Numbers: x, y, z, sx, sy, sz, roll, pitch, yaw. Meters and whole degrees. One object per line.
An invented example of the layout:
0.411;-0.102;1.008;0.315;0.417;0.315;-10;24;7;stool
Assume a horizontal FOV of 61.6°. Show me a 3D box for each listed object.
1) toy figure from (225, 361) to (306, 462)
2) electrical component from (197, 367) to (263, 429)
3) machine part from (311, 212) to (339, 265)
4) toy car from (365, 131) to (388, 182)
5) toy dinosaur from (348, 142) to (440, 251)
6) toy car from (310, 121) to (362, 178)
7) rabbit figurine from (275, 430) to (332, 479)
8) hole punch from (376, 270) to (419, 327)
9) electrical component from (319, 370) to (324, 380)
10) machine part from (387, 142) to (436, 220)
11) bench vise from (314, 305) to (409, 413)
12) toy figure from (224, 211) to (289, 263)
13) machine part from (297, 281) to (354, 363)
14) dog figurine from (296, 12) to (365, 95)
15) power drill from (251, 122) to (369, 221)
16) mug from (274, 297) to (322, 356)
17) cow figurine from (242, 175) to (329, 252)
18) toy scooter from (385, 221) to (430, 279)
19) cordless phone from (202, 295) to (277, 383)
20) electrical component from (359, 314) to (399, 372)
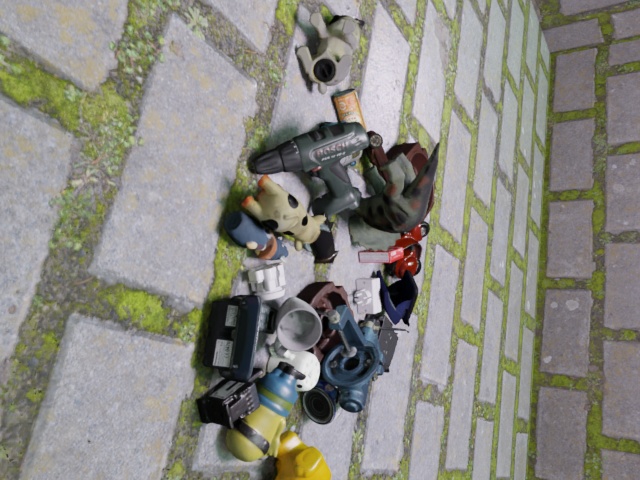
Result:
-0.099;0.300;0.950;0.089;0.082;0.180;35;77;-26;toy figure
-0.142;0.264;0.912;0.119;0.075;0.047;-28;111;-56;electrical component
-0.002;-0.003;1.132;0.039;0.084;0.138;-90;162;-45;machine part
0.155;-0.173;1.327;0.089;0.053;0.202;-151;-142;-84;toy car
0.163;-0.077;1.178;0.131;0.405;0.192;-36;99;-22;toy dinosaur
0.036;-0.199;1.163;0.161;0.103;0.109;-39;119;-51;toy car
-0.068;0.470;1.002;0.173;0.122;0.162;-39;130;-33;rabbit figurine
0.186;0.144;1.363;0.142;0.092;0.115;-107;-157;-60;hole punch
0.006;0.304;1.165;0.063;0.021;0.094;-8;103;-55;electrical component
0.242;-0.151;1.475;0.201;0.087;0.200;-50;127;-46;machine part
0.070;0.213;1.088;0.224;0.129;0.240;-57;135;-40;bench vise
-0.112;-0.002;0.978;0.154;0.058;0.064;42;55;-49;toy figure
0.005;0.175;1.142;0.179;0.056;0.179;2;87;-54;machine part
0.039;-0.413;1.194;0.172;0.121;0.190;-65;171;20;dog figurine
-0.006;-0.130;1.075;0.086;0.232;0.207;60;-6;46;power drill
-0.049;0.158;0.998;0.081;0.107;0.109;27;99;-13;mug
-0.056;-0.043;0.991;0.085;0.127;0.195;-48;170;2;cow figurine
0.216;0.032;1.419;0.135;0.075;0.183;-12;125;-37;toy scooter
-0.122;0.175;0.951;0.184;0.089;0.146;42;53;-70;cordless phone
0.140;0.251;1.335;0.134;0.058;0.115;49;48;-43;electrical component
